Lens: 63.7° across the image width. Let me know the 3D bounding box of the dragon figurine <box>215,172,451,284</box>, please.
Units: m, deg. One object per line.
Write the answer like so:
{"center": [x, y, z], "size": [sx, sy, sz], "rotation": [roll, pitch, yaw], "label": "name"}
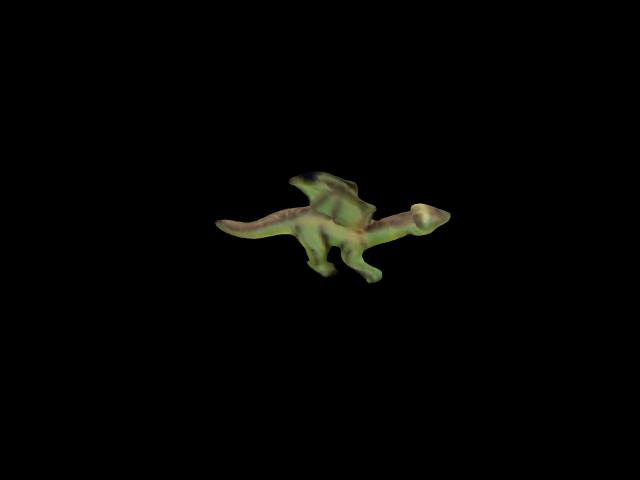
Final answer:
{"center": [0.003, -0.043, 0.850], "size": [0.410, 0.125, 0.237], "rotation": [8, -32, 5], "label": "dragon figurine"}
